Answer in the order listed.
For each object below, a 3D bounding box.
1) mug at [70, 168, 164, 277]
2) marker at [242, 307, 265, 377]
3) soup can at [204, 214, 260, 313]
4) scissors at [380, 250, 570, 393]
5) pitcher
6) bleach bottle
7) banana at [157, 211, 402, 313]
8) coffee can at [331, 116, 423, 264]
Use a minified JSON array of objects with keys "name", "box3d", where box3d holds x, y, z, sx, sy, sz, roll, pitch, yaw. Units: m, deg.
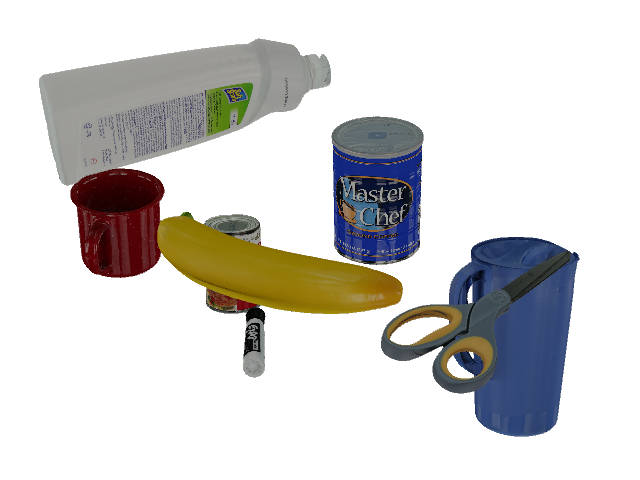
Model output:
[{"name":"mug","box3d":[-0.207,-0.010,1.076,0.093,0.081,0.117,8,33,8]},{"name":"marker","box3d":[-0.060,0.090,0.970,0.020,0.020,0.121,0,18,-3]},{"name":"soup can","box3d":[-0.104,0.027,1.269,0.068,0.102,0.068,0,21,0]},{"name":"scissors","box3d":[0.143,0.063,0.834,0.201,0.016,0.096,-16,44,-23]},{"name":"pitcher","box3d":[0.247,0.125,1.371,0.149,0.243,0.144,5,18,16]},{"name":"bleach bottle","box3d":[-0.113,-0.122,0.940,0.250,0.068,0.103,-13,-31,-15]},{"name":"banana","box3d":[-0.043,0.013,0.698,0.198,0.037,0.069,20,37,34]},{"name":"coffee can","box3d":[0.065,-0.058,1.224,0.103,0.140,0.103,-1,29,0]}]
